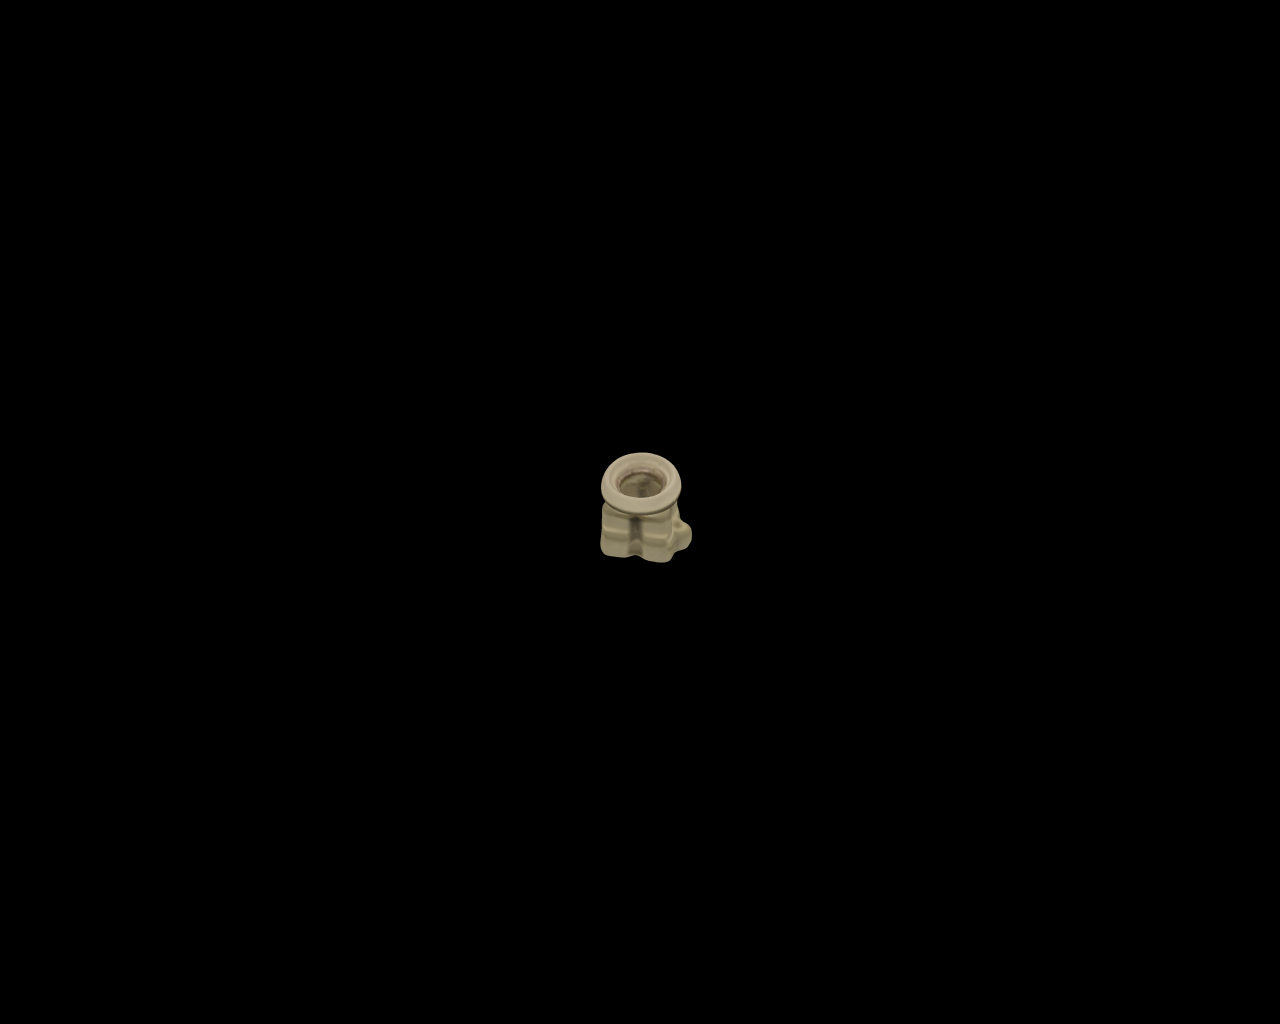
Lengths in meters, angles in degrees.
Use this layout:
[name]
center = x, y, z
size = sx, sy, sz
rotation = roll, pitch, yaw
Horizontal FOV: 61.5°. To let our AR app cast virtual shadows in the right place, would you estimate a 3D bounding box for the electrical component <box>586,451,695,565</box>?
[electrical component]
center = 0.001, -0.003, 0.650
size = 0.066, 0.055, 0.048
rotation = 6, 43, 7
